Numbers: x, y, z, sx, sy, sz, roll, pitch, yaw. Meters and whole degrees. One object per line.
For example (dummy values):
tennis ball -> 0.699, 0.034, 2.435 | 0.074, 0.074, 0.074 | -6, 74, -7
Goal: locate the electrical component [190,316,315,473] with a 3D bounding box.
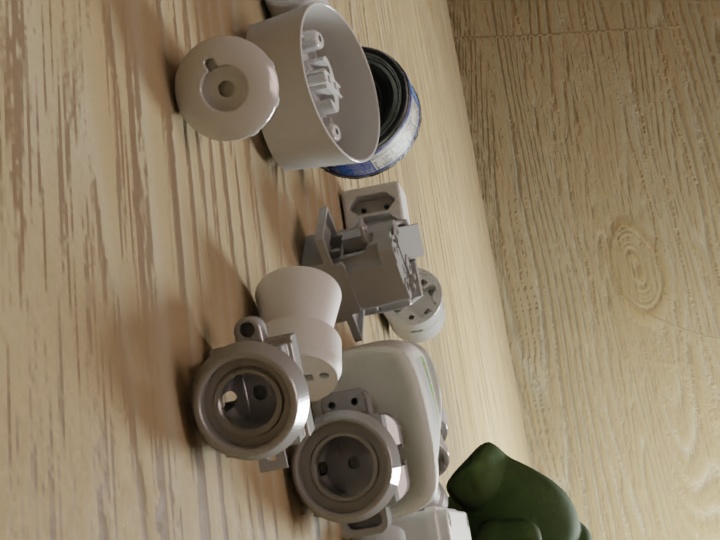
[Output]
electrical component -> -0.044, 0.053, 0.450 | 0.055, 0.048, 0.066 | 3, 76, -87

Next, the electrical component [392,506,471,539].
electrical component -> 0.047, 0.218, 0.726 | 0.108, 0.056, 0.108 | 46, 34, -71

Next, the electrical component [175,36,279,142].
electrical component -> -0.060, -0.085, 0.515 | 0.062, 0.048, 0.048 | -76, 154, -83

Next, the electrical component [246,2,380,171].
electrical component -> -0.029, -0.109, 0.648 | 0.099, 0.064, 0.099 | -11, 90, -80

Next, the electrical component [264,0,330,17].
electrical component -> -0.038, -0.172, 0.735 | 0.078, 0.040, 0.040 | 65, 17, -53

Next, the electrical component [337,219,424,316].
electrical component -> 0.013, -0.002, 0.769 | 0.096, 0.061, 0.061 | -21, 100, -80

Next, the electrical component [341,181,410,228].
electrical component -> 0.020, -0.018, 0.869 | 0.075, 0.047, 0.083 | 49, 32, -73

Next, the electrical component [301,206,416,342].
electrical component -> 0.000, 0.000, 0.692 | 0.042, 0.064, 0.081 | -84, 157, -57

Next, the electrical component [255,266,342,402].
electrical component -> -0.031, 0.032, 0.538 | 0.045, 0.045, 0.055 | 68, 15, -46

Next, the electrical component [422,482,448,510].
electrical component -> 0.040, 0.165, 0.802 | 0.040, 0.040, 0.046 | -91, 161, -44

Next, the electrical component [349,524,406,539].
electrical component -> 0.014, 0.183, 0.631 | 0.044, 0.044, 0.065 | 67, 10, -47

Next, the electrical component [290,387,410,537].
electrical component -> -0.005, 0.103, 0.571 | 0.057, 0.058, 0.078 | 38, 41, -79

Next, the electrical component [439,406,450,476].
electrical component -> 0.048, 0.134, 0.861 | 0.055, 0.045, 0.045 | -87, 163, -55

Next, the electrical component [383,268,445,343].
electrical component -> 0.047, 0.033, 0.944 | 0.047, 0.055, 0.055 | 68, 14, -61
